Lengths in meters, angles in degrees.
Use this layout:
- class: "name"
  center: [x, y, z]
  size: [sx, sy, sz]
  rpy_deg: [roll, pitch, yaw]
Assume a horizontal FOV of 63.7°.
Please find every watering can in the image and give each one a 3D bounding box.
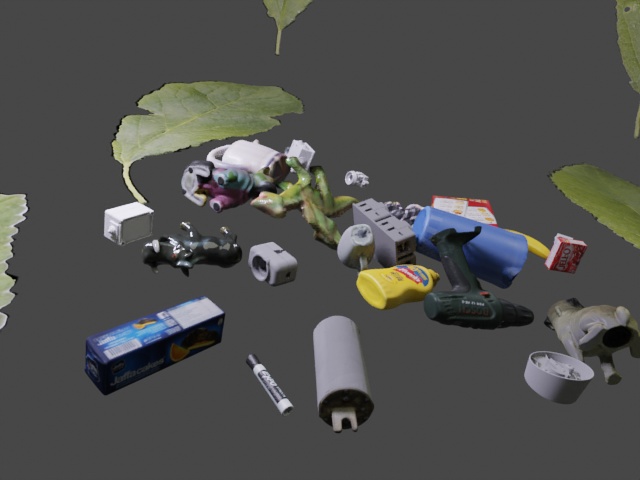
- class: "watering can"
  center: [-0.186, -0.242, 1.534]
  size: [0.225, 0.102, 0.353]
  rpy_deg: [20, 25, 13]

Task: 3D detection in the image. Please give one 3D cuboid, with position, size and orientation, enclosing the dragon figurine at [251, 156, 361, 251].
- class: "dragon figurine"
  center: [0.004, -0.064, 1.273]
  size: [0.408, 0.120, 0.248]
  rpy_deg: [17, 41, -38]

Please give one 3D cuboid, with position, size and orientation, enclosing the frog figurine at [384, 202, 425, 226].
- class: "frog figurine"
  center: [0.228, -0.036, 1.316]
  size: [0.137, 0.124, 0.158]
  rpy_deg: [-12, -14, 17]
